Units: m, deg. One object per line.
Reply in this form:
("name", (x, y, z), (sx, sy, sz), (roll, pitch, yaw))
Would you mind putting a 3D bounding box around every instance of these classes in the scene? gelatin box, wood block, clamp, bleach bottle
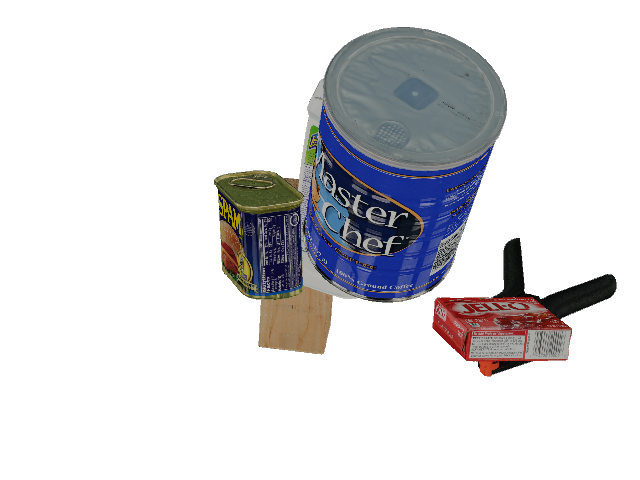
("gelatin box", (0.142, 0.069, 0.844), (0.089, 0.030, 0.073), (1, 16, -14))
("wood block", (-0.027, 0.032, 1.389), (0.090, 0.206, 0.090), (6, 23, 3))
("clamp", (0.197, 0.062, 1.051), (0.171, 0.039, 0.120), (-36, 44, -30))
("bleach bottle", (0.025, -0.071, 1.145), (0.103, 0.251, 0.067), (17, 18, 38))

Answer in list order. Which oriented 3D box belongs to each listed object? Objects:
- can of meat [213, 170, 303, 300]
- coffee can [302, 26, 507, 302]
("can of meat", (-0.051, -0.005, 0.899), (0.057, 0.084, 0.102), (-9, 21, -19))
("coffee can", (0.046, -0.042, 0.644), (0.102, 0.103, 0.140), (0, -35, -7))
